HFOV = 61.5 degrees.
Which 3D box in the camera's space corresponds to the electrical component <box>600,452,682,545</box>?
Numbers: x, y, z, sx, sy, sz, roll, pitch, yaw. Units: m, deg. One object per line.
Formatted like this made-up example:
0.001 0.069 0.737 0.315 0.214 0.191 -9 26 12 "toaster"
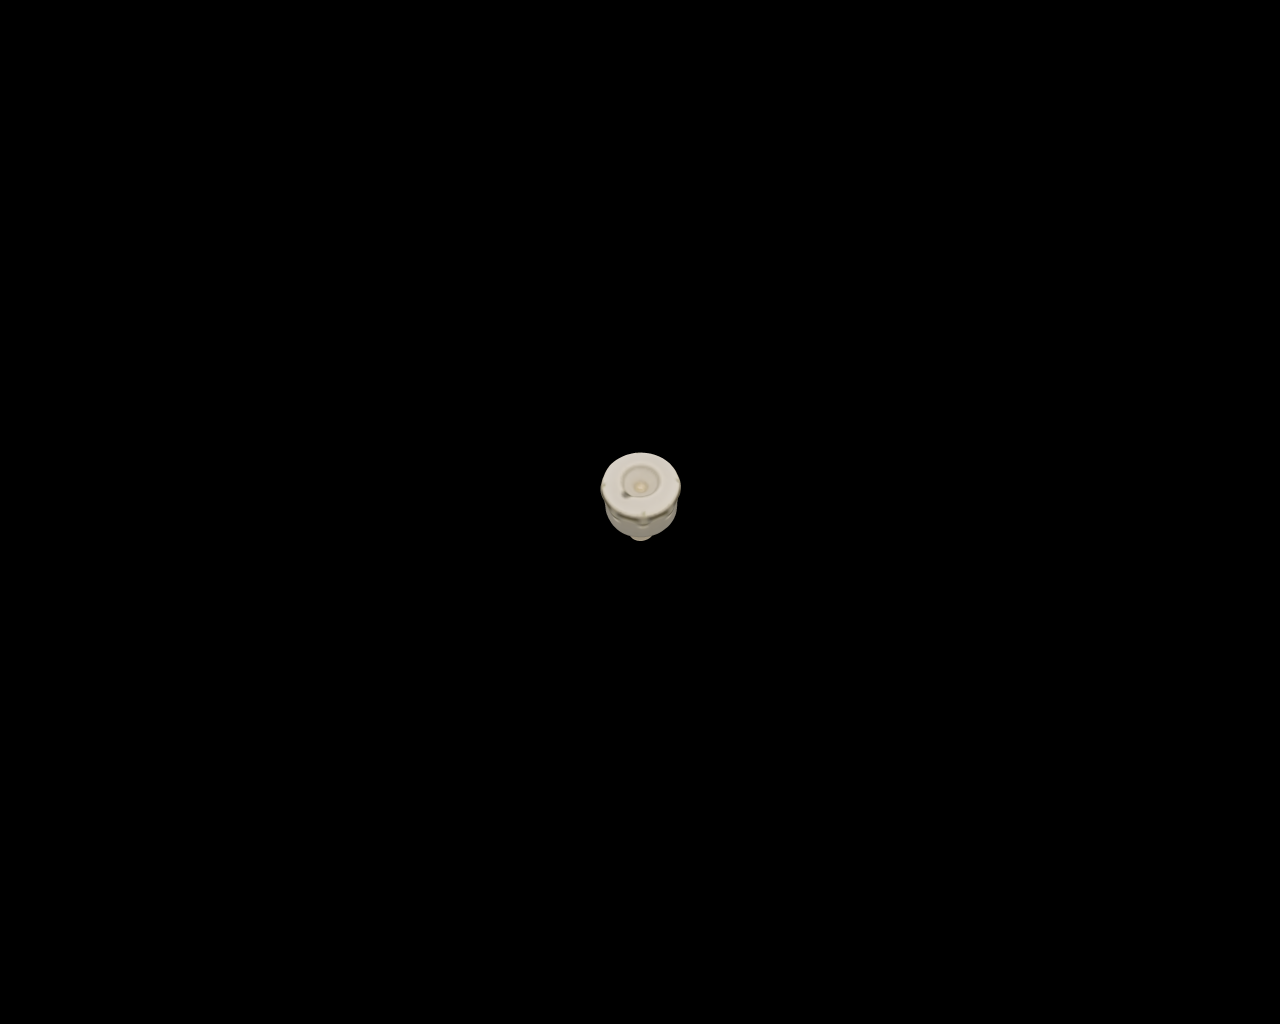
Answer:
0.001 -0.003 0.650 0.048 0.048 0.062 0 -32 0 "electrical component"
